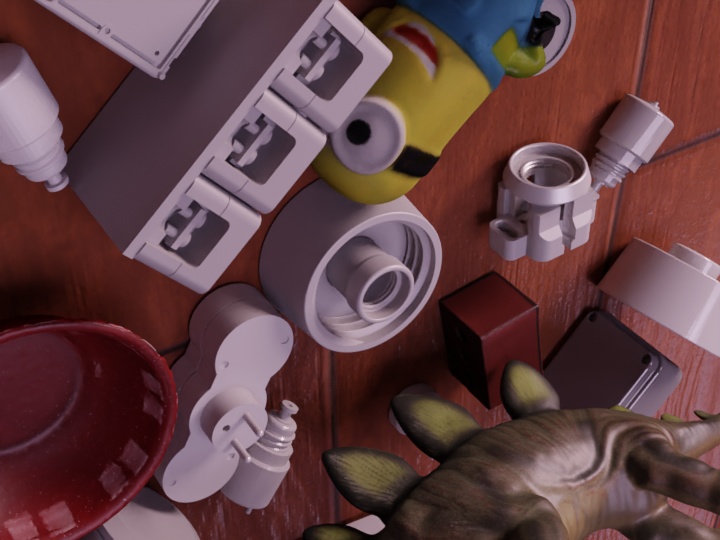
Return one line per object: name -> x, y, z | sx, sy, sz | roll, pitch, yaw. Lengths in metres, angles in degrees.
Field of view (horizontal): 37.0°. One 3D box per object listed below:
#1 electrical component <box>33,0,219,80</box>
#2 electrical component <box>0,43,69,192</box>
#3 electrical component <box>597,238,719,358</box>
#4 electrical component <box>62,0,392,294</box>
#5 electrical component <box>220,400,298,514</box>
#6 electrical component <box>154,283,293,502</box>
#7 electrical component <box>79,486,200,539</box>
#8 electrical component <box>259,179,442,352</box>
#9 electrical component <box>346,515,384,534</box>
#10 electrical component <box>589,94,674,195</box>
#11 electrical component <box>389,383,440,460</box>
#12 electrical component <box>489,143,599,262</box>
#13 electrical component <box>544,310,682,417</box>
electrical component -> -0.107, -0.135, 0.478 | 0.061, 0.061, 0.096 | -52, 144, 6
electrical component -> -0.158, -0.068, 0.498 | 0.040, 0.040, 0.078 | -35, 136, -12
electrical component -> 0.245, 0.015, 0.829 | 0.108, 0.108, 0.060 | 24, 99, -45
electrical component -> -0.066, -0.075, 0.529 | 0.150, 0.089, 0.062 | -51, 137, 5
electrical component -> -0.064, 0.121, 0.712 | 0.040, 0.040, 0.078 | 15, 110, -44
electrical component -> -0.080, 0.085, 0.648 | 0.052, 0.074, 0.138 | 8, 115, -41
electrical component -> -0.141, 0.172, 0.662 | 0.051, 0.080, 0.080 | -51, 137, 12
electrical component -> 0.000, 0.000, 0.657 | 0.108, 0.060, 0.108 | -20, 131, -25
electrical component -> 0.014, 0.247, 0.817 | 0.109, 0.108, 0.056 | -15, 131, -30
electrical component -> 0.184, -0.086, 0.751 | 0.040, 0.040, 0.078 | 24, 104, -45
electrical component -> 0.050, 0.112, 0.789 | 0.040, 0.046, 0.040 | -21, 131, -25
electrical component -> 0.124, -0.048, 0.721 | 0.078, 0.058, 0.057 | -24, 136, -22
electrical component -> 0.192, 0.098, 0.867 | 0.057, 0.078, 0.113 | 26, 103, -49
